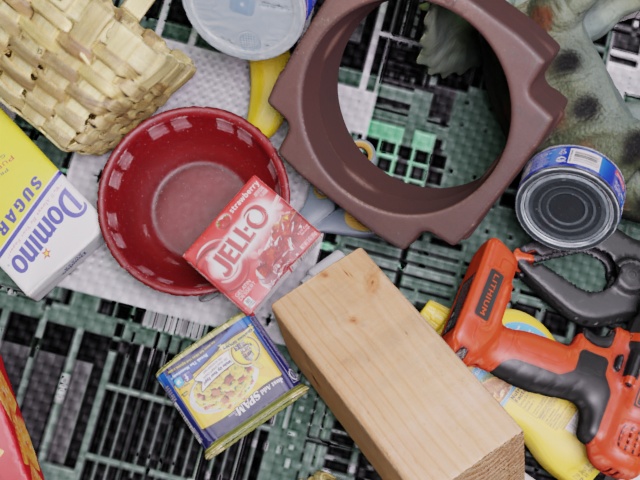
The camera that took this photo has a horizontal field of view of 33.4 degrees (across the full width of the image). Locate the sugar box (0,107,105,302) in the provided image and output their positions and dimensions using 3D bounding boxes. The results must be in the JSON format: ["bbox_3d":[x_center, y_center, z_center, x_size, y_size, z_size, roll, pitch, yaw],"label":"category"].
[{"bbox_3d":[-0.269,-0.042,0.911,0.093,0.048,0.176,-44,83,-9],"label":"sugar box"}]

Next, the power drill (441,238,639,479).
[{"bbox_3d":[0.201,0.072,0.851,0.187,0.057,0.184,26,66,0],"label":"power drill"}]

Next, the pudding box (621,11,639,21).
[{"bbox_3d":[0.298,-0.256,0.974,0.113,0.039,0.090,-16,80,-7],"label":"pudding box"}]

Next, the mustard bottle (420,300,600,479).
[{"bbox_3d":[0.164,0.114,0.893,0.191,0.058,0.096,37,79,4],"label":"mustard bottle"}]

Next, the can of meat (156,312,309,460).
[{"bbox_3d":[-0.074,0.119,0.885,0.102,0.057,0.084,-34,81,-8],"label":"can of meat"}]

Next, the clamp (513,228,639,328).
[{"bbox_3d":[0.271,0.026,0.923,0.210,0.036,0.164,17,73,2],"label":"clamp"}]

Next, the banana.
[{"bbox_3d":[-0.063,-0.171,0.946,0.069,0.037,0.198,-9,80,-5],"label":"banana"}]

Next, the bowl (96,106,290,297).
[{"bbox_3d":[-0.104,-0.029,0.907,0.162,0.055,0.162,0,81,2],"label":"bowl"}]

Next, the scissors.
[{"bbox_3d":[-0.006,0.001,0.927,0.096,0.016,0.201,37,80,9],"label":"scissors"}]

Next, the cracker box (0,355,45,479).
[{"bbox_3d":[-0.303,0.217,0.851,0.164,0.072,0.214,-21,82,-5],"label":"cracker box"}]

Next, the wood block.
[{"bbox_3d":[0.058,0.117,0.825,0.090,0.091,0.206,-32,54,-12],"label":"wood block"}]

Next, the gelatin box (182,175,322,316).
[{"bbox_3d":[-0.054,0.005,0.854,0.073,0.030,0.089,41,84,8],"label":"gelatin box"}]

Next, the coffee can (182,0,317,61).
[{"bbox_3d":[-0.042,-0.229,0.880,0.103,0.103,0.140,21,46,1],"label":"coffee can"}]

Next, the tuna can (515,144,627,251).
[{"bbox_3d":[0.202,-0.033,0.862,0.086,0.086,0.033,26,43,2],"label":"tuna can"}]

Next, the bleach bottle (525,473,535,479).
[{"bbox_3d":[0.140,0.218,0.863,0.251,0.068,0.103,43,101,10],"label":"bleach bottle"}]
